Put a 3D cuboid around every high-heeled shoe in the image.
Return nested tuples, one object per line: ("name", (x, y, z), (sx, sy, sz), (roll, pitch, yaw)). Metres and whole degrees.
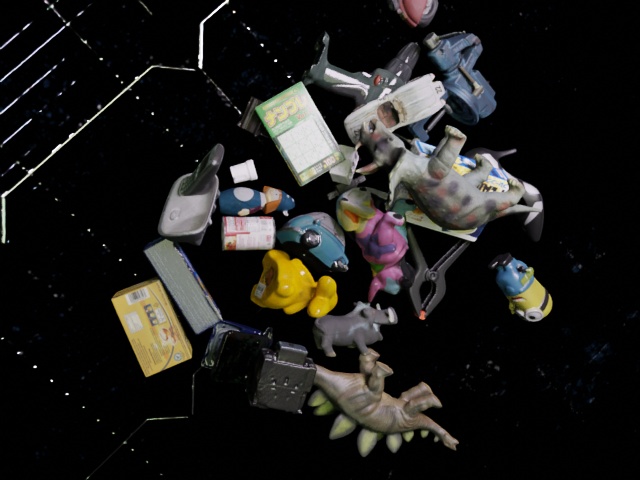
("high-heeled shoe", (0.403, -0.092, 1.198), (0.145, 0.086, 0.248), (-21, 96, -7))

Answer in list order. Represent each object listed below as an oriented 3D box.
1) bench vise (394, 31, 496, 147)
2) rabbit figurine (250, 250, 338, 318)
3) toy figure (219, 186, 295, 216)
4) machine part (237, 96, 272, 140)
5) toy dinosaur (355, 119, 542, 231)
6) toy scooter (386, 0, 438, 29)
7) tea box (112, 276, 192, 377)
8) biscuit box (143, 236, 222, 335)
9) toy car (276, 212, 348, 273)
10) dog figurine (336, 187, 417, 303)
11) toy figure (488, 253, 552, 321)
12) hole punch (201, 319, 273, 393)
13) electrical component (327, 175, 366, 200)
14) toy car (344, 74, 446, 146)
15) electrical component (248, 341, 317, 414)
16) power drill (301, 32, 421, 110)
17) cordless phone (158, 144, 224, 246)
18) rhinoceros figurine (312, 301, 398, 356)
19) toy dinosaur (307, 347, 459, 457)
("bench vise", (0.254, -0.297, 1.107), (0.240, 0.129, 0.223), (-50, 128, 0))
("rabbit figurine", (-0.029, 0.099, 1.089), (0.173, 0.162, 0.122), (26, 77, -32))
("toy figure", (-0.125, -0.077, 1.080), (0.154, 0.058, 0.064), (-4, 80, -11))
("machine part", (-0.091, -0.230, 1.087), (0.139, 0.039, 0.084), (27, 84, -13))
("toy dinosaur", (0.247, -0.090, 1.019), (0.404, 0.131, 0.192), (34, 107, -21))
("toy scooter", (0.185, -0.535, 1.105), (0.135, 0.075, 0.183), (16, 88, -15))
("tea box", (-0.326, 0.167, 1.053), (0.098, 0.068, 0.169), (-20, 101, -10))
("biscuit box", (-0.270, 0.084, 1.062), (0.063, 0.059, 0.202), (-30, 102, -7))
("toy car", (-0.002, -0.003, 1.099), (0.161, 0.109, 0.103), (37, 68, -24))
("dog figurine", (0.112, 0.017, 1.110), (0.192, 0.108, 0.219), (18, 122, 16))
("toy figure", (0.464, 0.107, 1.229), (0.089, 0.082, 0.180), (-37, 100, -6))
("hole punch", (-0.172, 0.228, 1.095), (0.115, 0.092, 0.142), (19, 88, -35))
("electrical component", (0.063, -0.098, 1.144), (0.094, 0.021, 0.063), (-29, 102, -10))
("toy car", (0.144, -0.250, 1.043), (0.202, 0.056, 0.073), (-24, 107, 14))
("electrical component", (-0.073, 0.270, 1.069), (0.115, 0.058, 0.134), (13, 98, -18))
("power drill", (0.078, -0.341, 1.101), (0.207, 0.086, 0.232), (24, 92, -22))
("cordless phone", (-0.220, -0.081, 0.981), (0.088, 0.184, 0.146), (23, 56, -21))
("rhinoceros figurine", (0.074, 0.185, 1.146), (0.190, 0.073, 0.112), (-6, 96, -19))
("toy dinosaur", (0.088, 0.341, 1.152), (0.471, 0.105, 0.198), (32, 92, -3))
